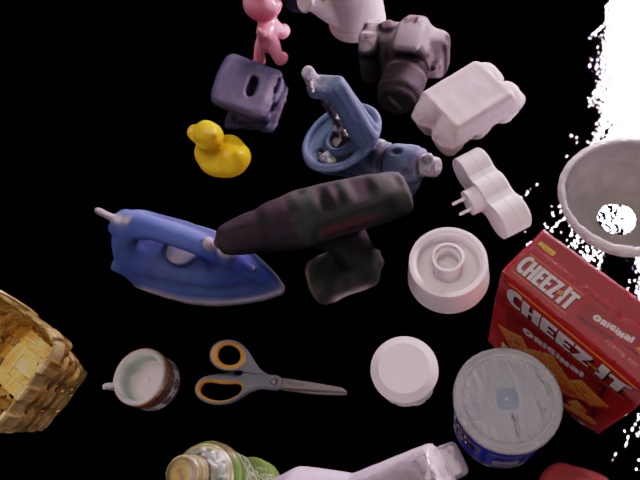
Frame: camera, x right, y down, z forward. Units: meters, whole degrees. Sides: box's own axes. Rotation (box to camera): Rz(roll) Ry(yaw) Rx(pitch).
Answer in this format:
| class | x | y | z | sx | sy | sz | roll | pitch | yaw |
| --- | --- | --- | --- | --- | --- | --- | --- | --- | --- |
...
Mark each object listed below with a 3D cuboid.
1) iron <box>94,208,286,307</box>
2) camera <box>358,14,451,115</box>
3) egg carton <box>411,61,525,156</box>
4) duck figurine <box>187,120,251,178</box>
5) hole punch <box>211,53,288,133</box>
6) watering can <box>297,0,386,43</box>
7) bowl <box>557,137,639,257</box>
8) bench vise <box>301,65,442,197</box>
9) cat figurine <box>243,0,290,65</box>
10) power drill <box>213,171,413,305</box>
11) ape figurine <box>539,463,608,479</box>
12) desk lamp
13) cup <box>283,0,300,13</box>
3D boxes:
| class | x | y | z | sx | sy | sz | roll | pitch | yaw |
| --- | --- | --- | --- | --- | --- | --- | --- | --- | --- |
| iron | -0.180 | 0.013 | 0.786 | 0.257 | 0.142 | 0.119 | 12 | 67 | 18 |
| camera | 0.119 | -0.274 | 0.890 | 0.142 | 0.101 | 0.137 | 13 | 67 | 19 |
| egg carton | 0.216 | -0.195 | 0.845 | 0.150 | 0.069 | 0.107 | -33 | 61 | -5 |
| duck figurine | -0.163 | -0.150 | 0.898 | 0.104 | 0.086 | 0.077 | 25 | 71 | 23 |
| hole punch | -0.112 | -0.241 | 0.930 | 0.101 | 0.091 | 0.109 | 7 | 65 | 16 |
| watering can | 0.043 | -0.421 | 0.929 | 0.100 | 0.194 | 0.173 | 24 | 71 | 23 |
| bowl | 0.386 | -0.043 | 0.726 | 0.167 | 0.075 | 0.167 | -5 | 62 | 10 |
| bench vise | 0.061 | -0.149 | 0.770 | 0.207 | 0.220 | 0.121 | 3 | 64 | 14 |
| cat figurine | -0.098 | -0.383 | 0.984 | 0.067 | 0.118 | 0.128 | -6 | 62 | 10 |
| power drill | 0.007 | 0.003 | 0.711 | 0.229 | 0.209 | 0.075 | -23 | 61 | 0 |
| ape figurine | 0.264 | 0.264 | 0.586 | 0.078 | 0.092 | 0.076 | -25 | 61 | -1 |
| desk lamp | 0.059 | 0.264 | 0.563 | 0.203 | 0.214 | 0.117 | -24 | 61 | 0 |
| cup | -0.060 | -0.456 | 1.027 | 0.117 | 0.095 | 0.091 | -5 | 62 | 10 |
